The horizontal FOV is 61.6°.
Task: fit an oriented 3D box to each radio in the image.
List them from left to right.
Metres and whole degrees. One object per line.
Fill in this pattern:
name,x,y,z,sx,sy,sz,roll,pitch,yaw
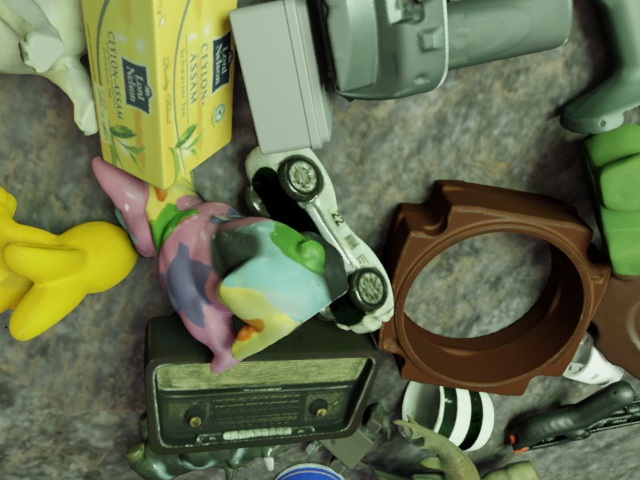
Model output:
radio,-0.063,0.146,0.557,0.230,0.073,0.131,2,119,-16

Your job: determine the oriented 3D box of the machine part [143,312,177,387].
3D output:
machine part,-0.140,0.118,0.593,0.084,0.039,0.139,29,110,-19

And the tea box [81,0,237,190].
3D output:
tea box,-0.117,-0.137,0.408,0.068,0.098,0.169,25,135,15

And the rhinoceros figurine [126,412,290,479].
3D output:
rhinoceros figurine,-0.130,0.241,0.631,0.190,0.073,0.112,-15,113,7

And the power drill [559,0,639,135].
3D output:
power drill,0.214,-0.194,0.426,0.232,0.086,0.207,-20,107,3

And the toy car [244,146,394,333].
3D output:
toy car,-0.001,-0.002,0.498,0.073,0.056,0.201,-25,99,49

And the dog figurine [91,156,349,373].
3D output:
dog figurine,-0.096,-0.006,0.461,0.219,0.108,0.191,54,140,3

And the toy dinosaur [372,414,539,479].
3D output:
toy dinosaur,0.154,0.320,0.621,0.199,0.105,0.470,-3,132,5

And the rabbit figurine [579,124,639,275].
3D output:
rabbit figurine,0.317,-0.059,0.445,0.170,0.159,0.121,-12,120,23

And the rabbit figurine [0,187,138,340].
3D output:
rabbit figurine,-0.259,0.015,0.497,0.173,0.162,0.121,-2,104,-18

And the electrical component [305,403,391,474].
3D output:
electrical component,0.038,0.236,0.648,0.078,0.045,0.102,34,111,16

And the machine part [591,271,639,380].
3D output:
machine part,0.342,0.076,0.500,0.180,0.056,0.179,30,136,33

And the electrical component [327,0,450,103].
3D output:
electrical component,0.059,-0.169,0.452,0.075,0.048,0.119,39,110,-16

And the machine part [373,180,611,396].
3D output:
machine part,0.161,0.052,0.536,0.201,0.087,0.201,10,113,-4

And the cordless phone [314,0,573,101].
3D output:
cordless phone,0.086,-0.180,0.374,0.184,0.089,0.146,-11,114,3

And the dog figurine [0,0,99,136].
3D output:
dog figurine,-0.232,-0.194,0.426,0.191,0.172,0.121,27,150,15
